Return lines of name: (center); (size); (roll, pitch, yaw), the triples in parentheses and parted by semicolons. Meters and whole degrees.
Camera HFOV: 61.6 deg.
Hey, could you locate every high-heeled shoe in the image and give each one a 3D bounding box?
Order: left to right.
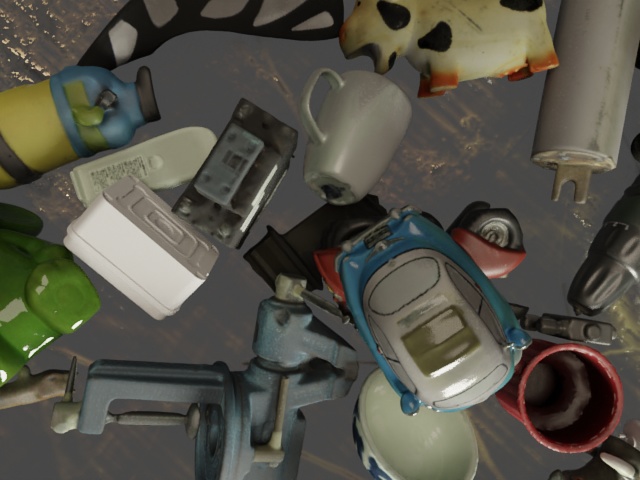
high-heeled shoe: (-0.101, -0.196, 0.522); (0.249, 0.086, 0.145); (-34, 121, 13)

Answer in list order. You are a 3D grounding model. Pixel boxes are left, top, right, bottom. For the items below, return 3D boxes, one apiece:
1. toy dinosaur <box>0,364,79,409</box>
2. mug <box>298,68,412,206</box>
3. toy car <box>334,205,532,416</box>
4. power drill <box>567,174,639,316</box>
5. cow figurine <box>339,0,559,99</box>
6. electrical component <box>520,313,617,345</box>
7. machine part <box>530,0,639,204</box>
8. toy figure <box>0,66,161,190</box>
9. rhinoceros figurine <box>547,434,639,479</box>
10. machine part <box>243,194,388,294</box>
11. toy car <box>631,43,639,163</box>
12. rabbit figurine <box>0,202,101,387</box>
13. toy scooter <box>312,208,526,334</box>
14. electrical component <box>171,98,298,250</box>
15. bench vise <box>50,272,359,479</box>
toy dinosaur: (-0.460, 0.129, 0.459); (0.472, 0.105, 0.198); (-4, 80, -12)
mug: (0.023, -0.092, 0.477); (0.109, 0.081, 0.107); (42, 60, -39)
toy car: (0.082, 0.058, 0.380); (0.109, 0.103, 0.161); (-32, 100, 6)
power drill: (0.375, 0.019, 0.520); (0.207, 0.086, 0.232); (31, 83, 7)
cow figurine: (0.115, -0.203, 0.511); (0.195, 0.085, 0.127); (-9, 94, -1)
electrical component: (0.244, 0.084, 0.511); (0.094, 0.063, 0.021); (8, 86, -3)
machine part: (0.258, -0.154, 0.519); (0.079, 0.079, 0.243); (11, 87, -2)
toy figure: (-0.236, -0.105, 0.486); (0.180, 0.082, 0.089); (-15, 71, -11)
rhinoceros figurine: (0.241, 0.273, 0.502); (0.112, 0.073, 0.190); (37, 88, 10)
machine part: (-0.001, -0.002, 0.517); (0.139, 0.039, 0.084); (-37, 84, -3)
toy car: (0.328, -0.149, 0.499); (0.056, 0.073, 0.201); (6, 66, 15)
rabbit figurine: (-0.274, 0.011, 0.445); (0.121, 0.159, 0.170); (-37, 108, -6)
toy scooter: (0.087, 0.043, 0.466); (0.184, 0.075, 0.135); (-3, 92, 0)
electrical component: (-0.070, -0.053, 0.468); (0.058, 0.134, 0.115); (29, 84, -1)
bench vise: (-0.092, 0.129, 0.455); (0.240, 0.129, 0.223); (9, 106, -21)
